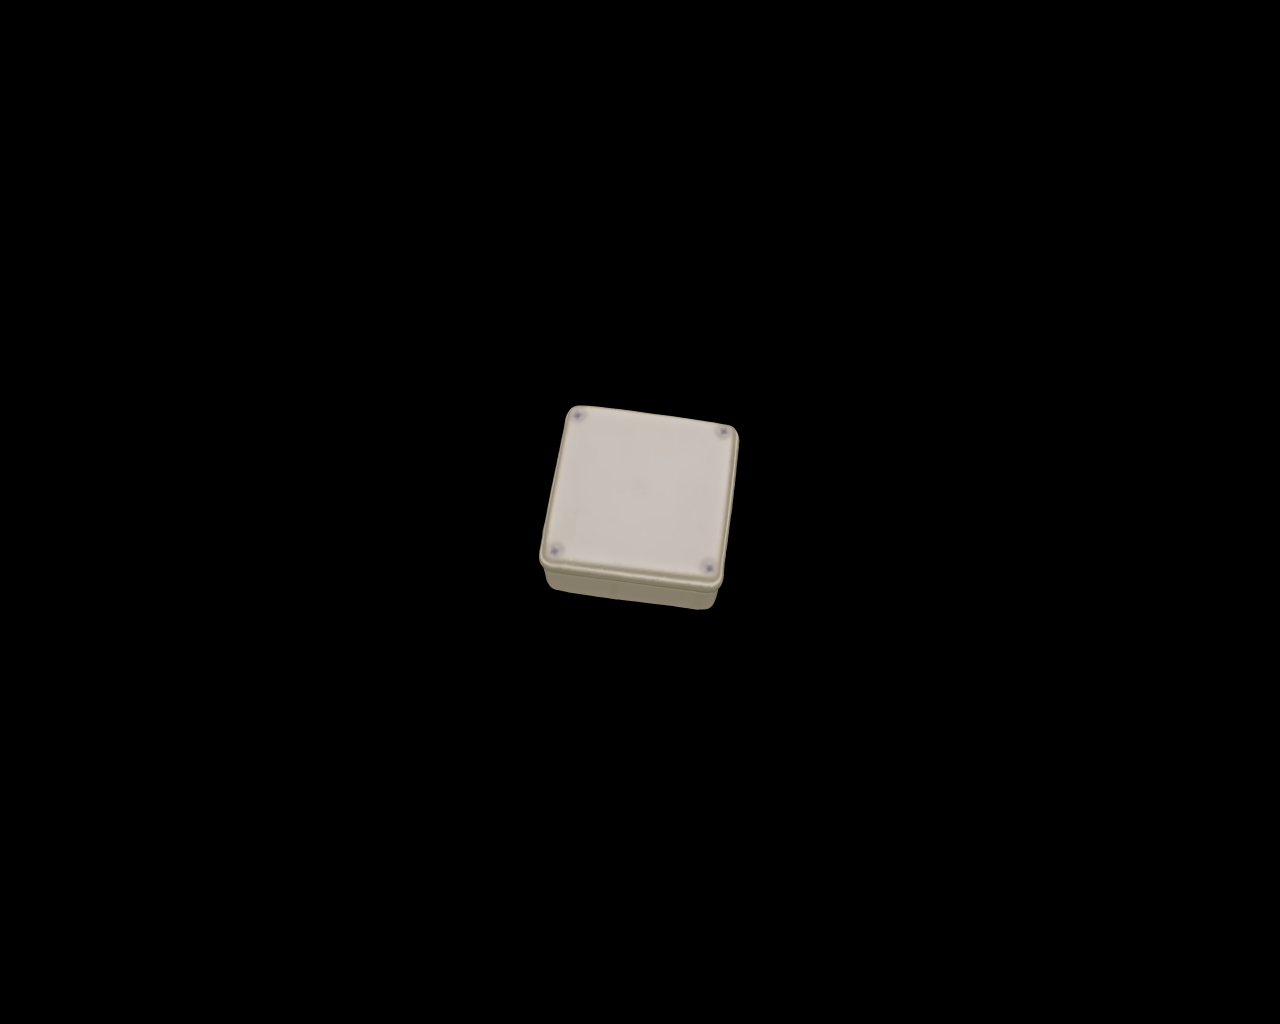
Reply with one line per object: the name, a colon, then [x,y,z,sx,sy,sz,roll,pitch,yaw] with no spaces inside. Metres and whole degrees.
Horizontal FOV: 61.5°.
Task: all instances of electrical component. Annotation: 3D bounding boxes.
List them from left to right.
electrical component: [0.001,-0.003,0.650,0.109,0.109,0.056,8,-23,3]
